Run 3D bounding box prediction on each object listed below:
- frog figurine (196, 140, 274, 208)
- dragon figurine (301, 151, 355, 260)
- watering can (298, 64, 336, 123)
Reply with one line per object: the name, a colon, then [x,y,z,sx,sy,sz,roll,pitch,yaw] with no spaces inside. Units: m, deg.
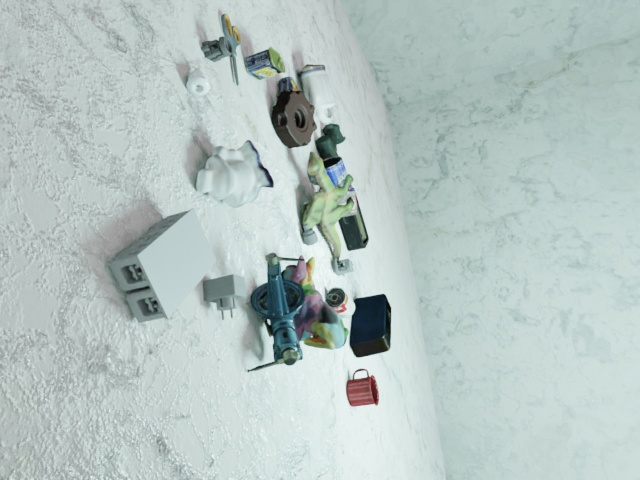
frog figurine: [-0.197,-0.129,1.088,0.161,0.123,0.135,-32,122,-34]
dragon figurine: [0.005,-0.083,1.653,0.245,0.122,0.405,-25,117,-53]
watering can: [-0.014,-0.539,1.899,0.352,0.103,0.223,-44,118,-70]
